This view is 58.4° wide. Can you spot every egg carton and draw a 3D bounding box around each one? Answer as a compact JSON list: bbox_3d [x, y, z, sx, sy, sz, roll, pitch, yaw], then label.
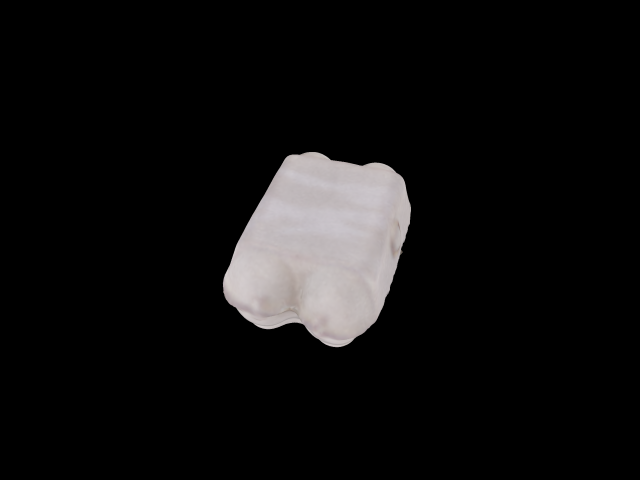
[{"bbox_3d":[0.004,0.001,0.400,0.107,0.069,0.150,11,47,11],"label":"egg carton"}]
